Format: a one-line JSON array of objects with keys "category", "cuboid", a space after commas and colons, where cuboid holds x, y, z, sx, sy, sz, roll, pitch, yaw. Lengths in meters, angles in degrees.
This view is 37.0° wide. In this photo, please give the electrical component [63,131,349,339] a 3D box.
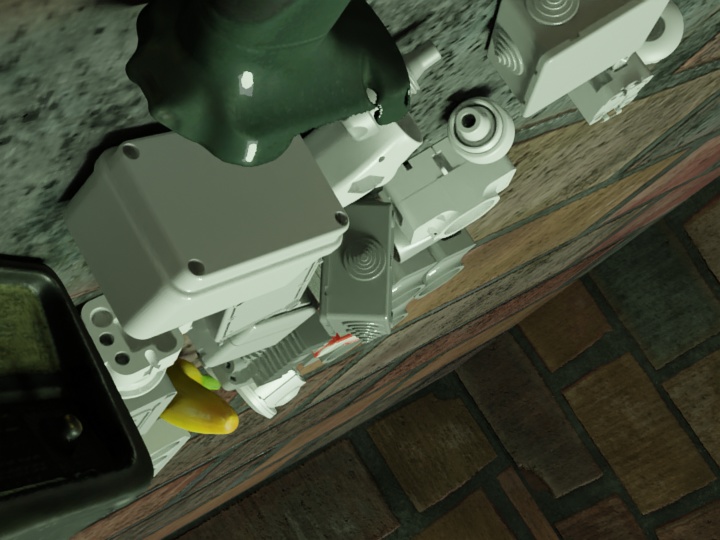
[{"category": "electrical component", "cuboid": [-0.070, -0.025, 0.509, 0.113, 0.078, 0.057, -22, 168, -46]}]

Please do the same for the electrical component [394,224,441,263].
[{"category": "electrical component", "cuboid": [0.055, -0.048, 0.874, 0.077, 0.043, 0.079, -31, 169, -9]}]

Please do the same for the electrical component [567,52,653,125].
[{"category": "electrical component", "cuboid": [0.157, -0.135, 0.716, 0.042, 0.063, 0.081, -29, 169, -16]}]

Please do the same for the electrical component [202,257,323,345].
[{"category": "electrical component", "cuboid": [-0.068, -0.007, 0.642, 0.062, 0.061, 0.096, -27, 167, -23]}]

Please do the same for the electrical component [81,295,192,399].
[{"category": "electrical component", "cuboid": [-0.146, 0.047, 0.673, 0.078, 0.058, 0.057, -27, 165, -30]}]

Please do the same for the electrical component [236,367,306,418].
[{"category": "electrical component", "cuboid": [-0.091, 0.092, 0.988, 0.051, 0.080, 0.080, -38, 170, -2]}]

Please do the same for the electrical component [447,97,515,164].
[{"category": "electrical component", "cuboid": [0.079, -0.096, 0.725, 0.043, 0.043, 0.062, -35, 168, 13]}]

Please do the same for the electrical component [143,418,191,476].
[{"category": "electrical component", "cuboid": [-0.204, 0.152, 0.972, 0.079, 0.063, 0.121, -26, 168, -35]}]

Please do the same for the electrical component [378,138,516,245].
[{"category": "electrical component", "cuboid": [0.067, -0.062, 0.807, 0.089, 0.055, 0.050, -31, 170, -8]}]

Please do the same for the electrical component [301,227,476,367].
[{"category": "electrical component", "cuboid": [0.014, 0.018, 1.007, 0.105, 0.060, 0.186, -24, 166, -41]}]

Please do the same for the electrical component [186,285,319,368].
[{"category": "electrical component", "cuboid": [-0.074, 0.018, 0.738, 0.061, 0.061, 0.096, -39, 168, 30]}]

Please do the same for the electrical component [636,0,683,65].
[{"category": "electrical component", "cuboid": [0.200, -0.166, 0.759, 0.048, 0.048, 0.062, -34, 177, 6]}]

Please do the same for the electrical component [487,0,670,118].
[{"category": "electrical component", "cuboid": [0.123, -0.143, 0.620, 0.100, 0.048, 0.099, -32, 170, -6]}]

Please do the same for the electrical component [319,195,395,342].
[{"category": "electrical component", "cuboid": [0.000, 0.000, 0.775, 0.048, 0.099, 0.099, 2, 170, 3]}]

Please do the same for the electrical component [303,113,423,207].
[{"category": "electrical component", "cuboid": [-0.001, -0.066, 0.619, 0.077, 0.043, 0.079, -36, 169, 20]}]

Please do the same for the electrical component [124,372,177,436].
[{"category": "electrical component", "cuboid": [-0.188, 0.094, 0.768, 0.078, 0.057, 0.113, -24, 167, -34]}]

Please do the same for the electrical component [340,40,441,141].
[{"category": "electrical component", "cuboid": [0.014, -0.096, 0.552, 0.061, 0.035, 0.035, -36, 170, 2]}]
